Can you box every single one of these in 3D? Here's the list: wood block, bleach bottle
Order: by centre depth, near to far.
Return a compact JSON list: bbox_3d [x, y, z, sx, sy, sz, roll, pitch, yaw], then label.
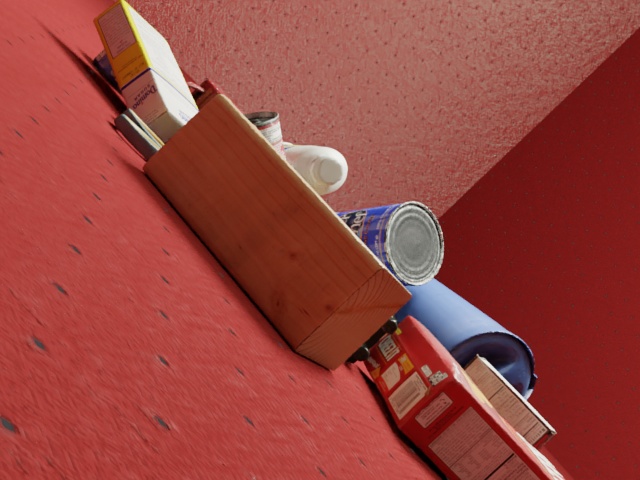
[{"bbox_3d":[-0.035,-0.007,0.842,0.206,0.090,0.090,47,2,26],"label":"wood block"},{"bbox_3d":[-0.028,-0.077,1.185,0.251,0.102,0.068,-171,-105,-68],"label":"bleach bottle"}]

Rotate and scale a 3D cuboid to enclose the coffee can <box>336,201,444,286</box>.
[{"bbox_3d":[0.068,0.010,1.329,0.141,0.102,0.102,-7,-43,48],"label":"coffee can"}]

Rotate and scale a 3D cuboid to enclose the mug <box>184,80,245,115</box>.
[{"bbox_3d":[-0.135,-0.135,1.212,0.117,0.081,0.093,44,4,-38],"label":"mug"}]

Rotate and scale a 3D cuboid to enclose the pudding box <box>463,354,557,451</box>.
[{"bbox_3d":[0.173,0.189,1.104,0.114,0.090,0.039,47,4,25],"label":"pudding box"}]

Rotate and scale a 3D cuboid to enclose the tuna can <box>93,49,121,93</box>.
[{"bbox_3d":[-0.216,-0.185,1.210,0.086,0.034,0.086,46,3,-3],"label":"tuna can"}]

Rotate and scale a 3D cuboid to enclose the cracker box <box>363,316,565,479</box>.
[{"bbox_3d":[0.143,0.182,0.959,0.213,0.072,0.164,46,3,-16],"label":"cracker box"}]

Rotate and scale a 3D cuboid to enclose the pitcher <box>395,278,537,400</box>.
[{"bbox_3d":[0.137,0.123,1.302,0.149,0.145,0.243,58,-7,-28],"label":"pitcher"}]

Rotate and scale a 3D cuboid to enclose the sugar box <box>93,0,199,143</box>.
[{"bbox_3d":[-0.169,-0.157,1.089,0.093,0.048,0.176,41,21,-52],"label":"sugar box"}]

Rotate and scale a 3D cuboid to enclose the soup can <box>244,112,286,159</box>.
[{"bbox_3d":[-0.065,-0.070,1.063,0.068,0.068,0.102,-125,-157,-71],"label":"soup can"}]

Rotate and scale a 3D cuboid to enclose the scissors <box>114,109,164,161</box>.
[{"bbox_3d":[-0.115,-0.046,0.943,0.202,0.016,0.096,47,4,12],"label":"scissors"}]
